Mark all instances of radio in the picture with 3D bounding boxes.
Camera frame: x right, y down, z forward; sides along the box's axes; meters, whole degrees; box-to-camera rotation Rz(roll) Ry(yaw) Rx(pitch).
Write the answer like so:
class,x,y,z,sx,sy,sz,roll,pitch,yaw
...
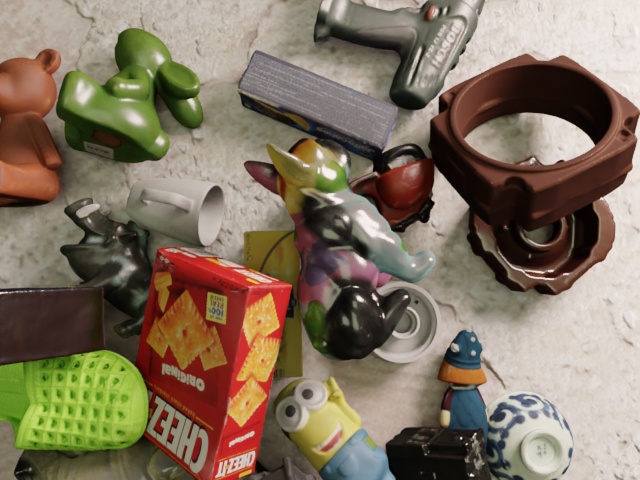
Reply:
class,x,y,z,sx,sy,sz,roll,pitch,yaw
radio,-0.345,0.089,0.581,0.230,0.131,0.073,-4,85,36

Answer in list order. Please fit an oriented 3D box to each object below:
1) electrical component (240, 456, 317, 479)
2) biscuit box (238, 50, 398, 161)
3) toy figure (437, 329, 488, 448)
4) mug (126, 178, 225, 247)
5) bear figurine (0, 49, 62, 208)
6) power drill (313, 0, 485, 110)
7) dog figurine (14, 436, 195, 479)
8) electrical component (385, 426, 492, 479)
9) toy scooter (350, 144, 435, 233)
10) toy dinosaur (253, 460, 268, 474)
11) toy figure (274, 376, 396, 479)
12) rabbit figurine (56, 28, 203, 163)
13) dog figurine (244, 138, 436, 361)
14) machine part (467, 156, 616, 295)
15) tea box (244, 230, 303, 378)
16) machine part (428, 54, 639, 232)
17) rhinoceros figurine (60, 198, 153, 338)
class,x,y,z,sx,sy,sz,roll,pitch,yaw
electrical component,-0.062,0.287,0.569,0.119,0.048,0.074,-33,130,8
biscuit box,-0.002,-0.172,0.700,0.203,0.059,0.063,23,83,1
toy figure,0.177,0.189,0.669,0.058,0.064,0.154,-7,77,38
mug,-0.186,-0.040,0.662,0.107,0.109,0.080,10,87,12
bear figurine,-0.379,-0.140,0.652,0.120,0.132,0.195,-4,90,22
power drill,0.105,-0.302,0.715,0.207,0.086,0.232,20,86,-7
dog figurine,-0.238,0.259,0.636,0.191,0.121,0.172,34,51,18
electrical component,0.134,0.283,0.629,0.134,0.058,0.115,-17,84,36
toy scooter,0.072,-0.035,0.682,0.184,0.075,0.135,-21,85,-1
toy dinosaur,-0.007,0.426,0.614,0.192,0.131,0.404,1,73,-19
toy figure,0.016,0.241,0.628,0.180,0.089,0.082,44,51,15
rabbit figurine,-0.227,-0.192,0.671,0.159,0.121,0.170,13,69,-4
dog figurine,-0.001,-0.002,0.572,0.219,0.108,0.191,42,69,-14
machine part,0.280,-0.017,0.696,0.179,0.056,0.179,0,83,-1
tea box,-0.056,0.077,0.654,0.068,0.098,0.169,-1,82,-3
machine part,0.250,-0.125,0.646,0.201,0.087,0.201,-25,52,-5
rhinoceros figurine,-0.251,0.033,0.664,0.112,0.073,0.190,-42,87,-4
